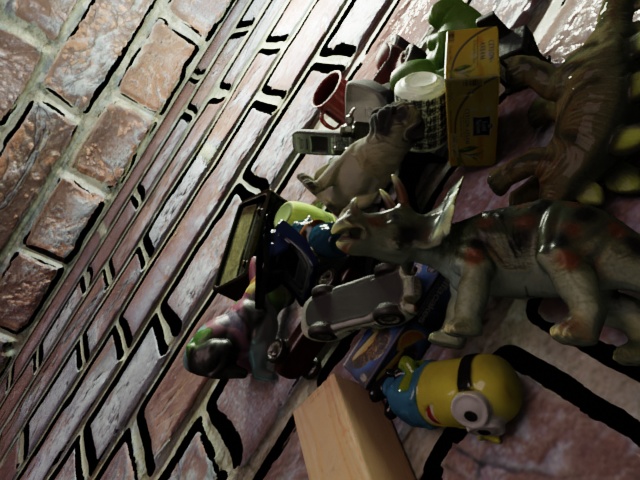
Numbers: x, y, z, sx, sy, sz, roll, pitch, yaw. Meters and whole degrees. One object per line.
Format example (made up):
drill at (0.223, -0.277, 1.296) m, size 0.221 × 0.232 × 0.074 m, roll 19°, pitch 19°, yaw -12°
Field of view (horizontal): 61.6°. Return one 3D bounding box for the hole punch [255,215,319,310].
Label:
hole punch at (-0.058, 0.040, 0.857) m, size 0.142 × 0.092 × 0.116 m, roll 102°, pitch 164°, yaw -46°

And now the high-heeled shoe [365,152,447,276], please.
high-heeled shoe at (0.106, -0.059, 0.856) m, size 0.248 × 0.086 × 0.145 m, roll -56°, pitch 32°, yaw -9°

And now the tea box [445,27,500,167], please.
tea box at (0.209, -0.189, 0.735) m, size 0.068 × 0.169 × 0.098 m, roll 0°, pitch 60°, yaw 17°

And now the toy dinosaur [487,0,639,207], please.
toy dinosaur at (0.327, -0.173, 0.632) m, size 0.199 × 0.105 × 0.471 m, roll 3°, pitch 76°, yaw 47°

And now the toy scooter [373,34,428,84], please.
toy scooter at (0.136, -0.313, 1.019) m, size 0.135 × 0.075 × 0.184 m, roll -55°, pitch 16°, yaw 22°

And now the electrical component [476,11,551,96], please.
electrical component at (0.270, -0.269, 0.770) m, size 0.075 × 0.119 × 0.048 m, roll -11°, pitch 55°, yaw 48°

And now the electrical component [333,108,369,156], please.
electrical component at (0.077, -0.171, 0.886) m, size 0.045 × 0.102 × 0.078 m, roll 131°, pitch 149°, yaw -76°

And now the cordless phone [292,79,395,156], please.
cordless phone at (0.039, -0.212, 0.960) m, size 0.184 × 0.146 × 0.089 m, roll 1°, pitch 43°, yaw 6°

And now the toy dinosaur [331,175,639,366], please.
toy dinosaur at (0.220, 0.018, 0.547) m, size 0.405 × 0.131 × 0.192 m, roll 1°, pitch 72°, yaw 24°

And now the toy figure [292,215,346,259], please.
toy figure at (-0.004, -0.003, 0.875) m, size 0.155 × 0.064 × 0.057 m, roll 17°, pitch 117°, yaw 62°

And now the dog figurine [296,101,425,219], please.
dog figurine at (0.073, -0.118, 0.817) m, size 0.190 × 0.121 × 0.172 m, roll -46°, pitch 16°, yaw 2°

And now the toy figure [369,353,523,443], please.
toy figure at (0.140, 0.172, 0.617) m, size 0.180 × 0.082 × 0.089 m, roll -15°, pitch 54°, yaw 52°

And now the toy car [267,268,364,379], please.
toy car at (-0.002, 0.129, 0.839) m, size 0.202 × 0.089 × 0.053 m, roll -56°, pitch 28°, yaw 4°

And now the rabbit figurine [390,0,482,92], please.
rabbit figurine at (0.203, -0.278, 0.877) m, size 0.170 × 0.121 × 0.159 m, roll -36°, pitch 58°, yaw 8°

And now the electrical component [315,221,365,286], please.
electrical component at (0.028, 0.036, 0.908) m, size 0.134 × 0.058 × 0.115 m, roll -46°, pitch 36°, yaw 19°

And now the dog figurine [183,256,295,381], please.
dog figurine at (-0.137, 0.132, 0.953) m, size 0.108 × 0.191 × 0.219 m, roll -9°, pitch 72°, yaw 59°

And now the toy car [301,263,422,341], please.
toy car at (0.051, 0.086, 0.714) m, size 0.202 × 0.056 × 0.073 m, roll -23°, pitch 51°, yaw 39°

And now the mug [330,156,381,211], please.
mug at (0.049, -0.092, 0.944) m, size 0.107 × 0.109 × 0.081 m, roll -28°, pitch 24°, yaw 52°

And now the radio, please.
radio at (-0.139, 0.010, 1.145) m, size 0.131 × 0.073 × 0.229 m, roll -22°, pitch 47°, yaw 44°

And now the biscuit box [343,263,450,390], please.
biscuit box at (0.117, 0.109, 0.717) m, size 0.202 × 0.062 × 0.059 m, roll -58°, pitch 32°, yaw 2°
